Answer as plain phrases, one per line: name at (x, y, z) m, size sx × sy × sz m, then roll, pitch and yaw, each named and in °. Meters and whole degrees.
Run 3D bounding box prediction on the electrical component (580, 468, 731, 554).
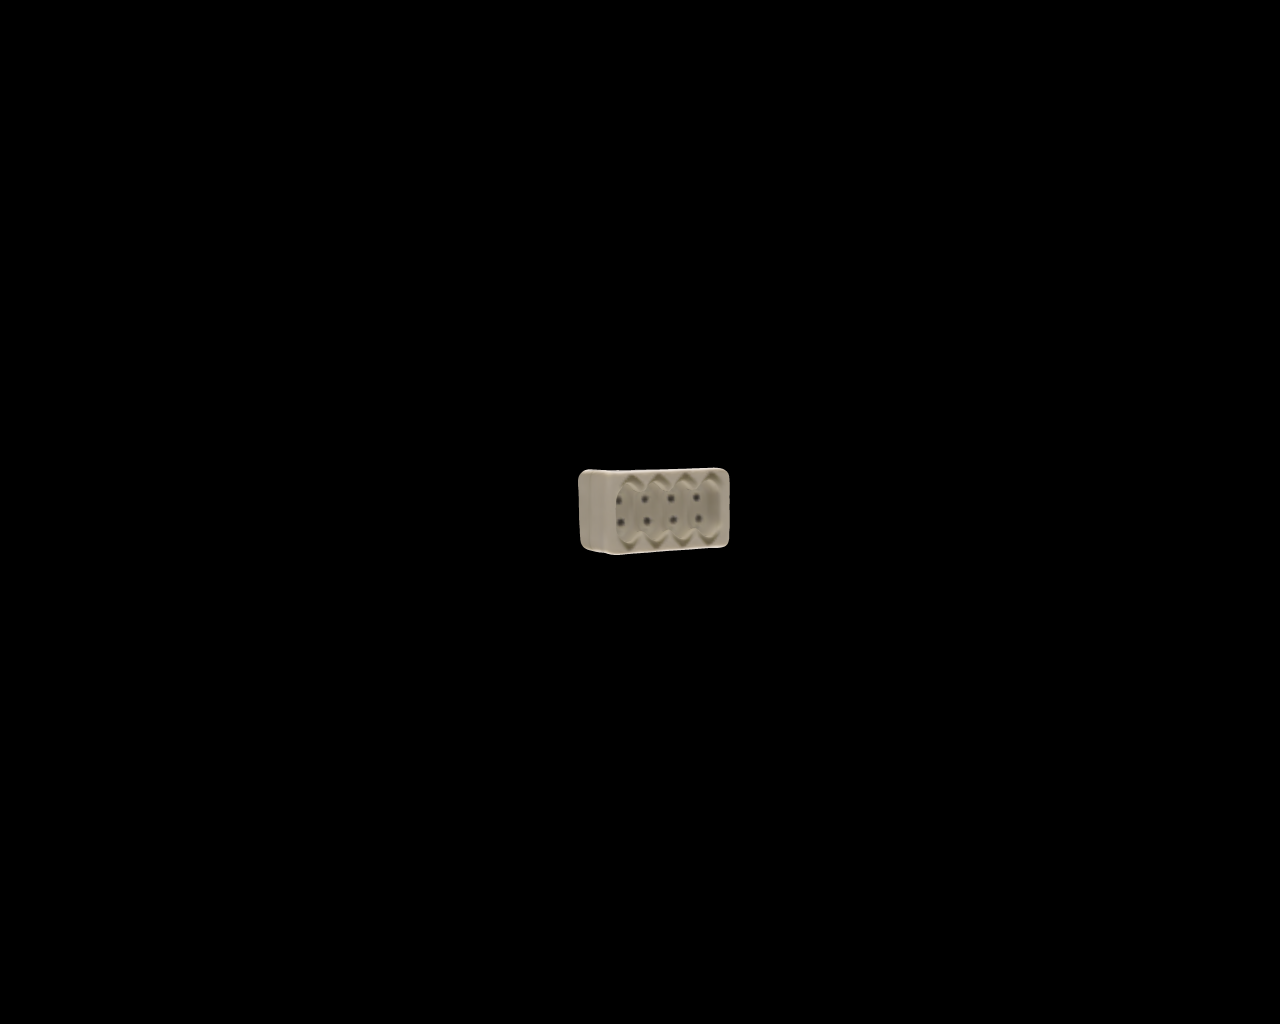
electrical component at (0.001, -0.003, 0.650) m, size 0.083 × 0.047 × 0.075 m, roll -2°, pitch 4°, yaw -27°
